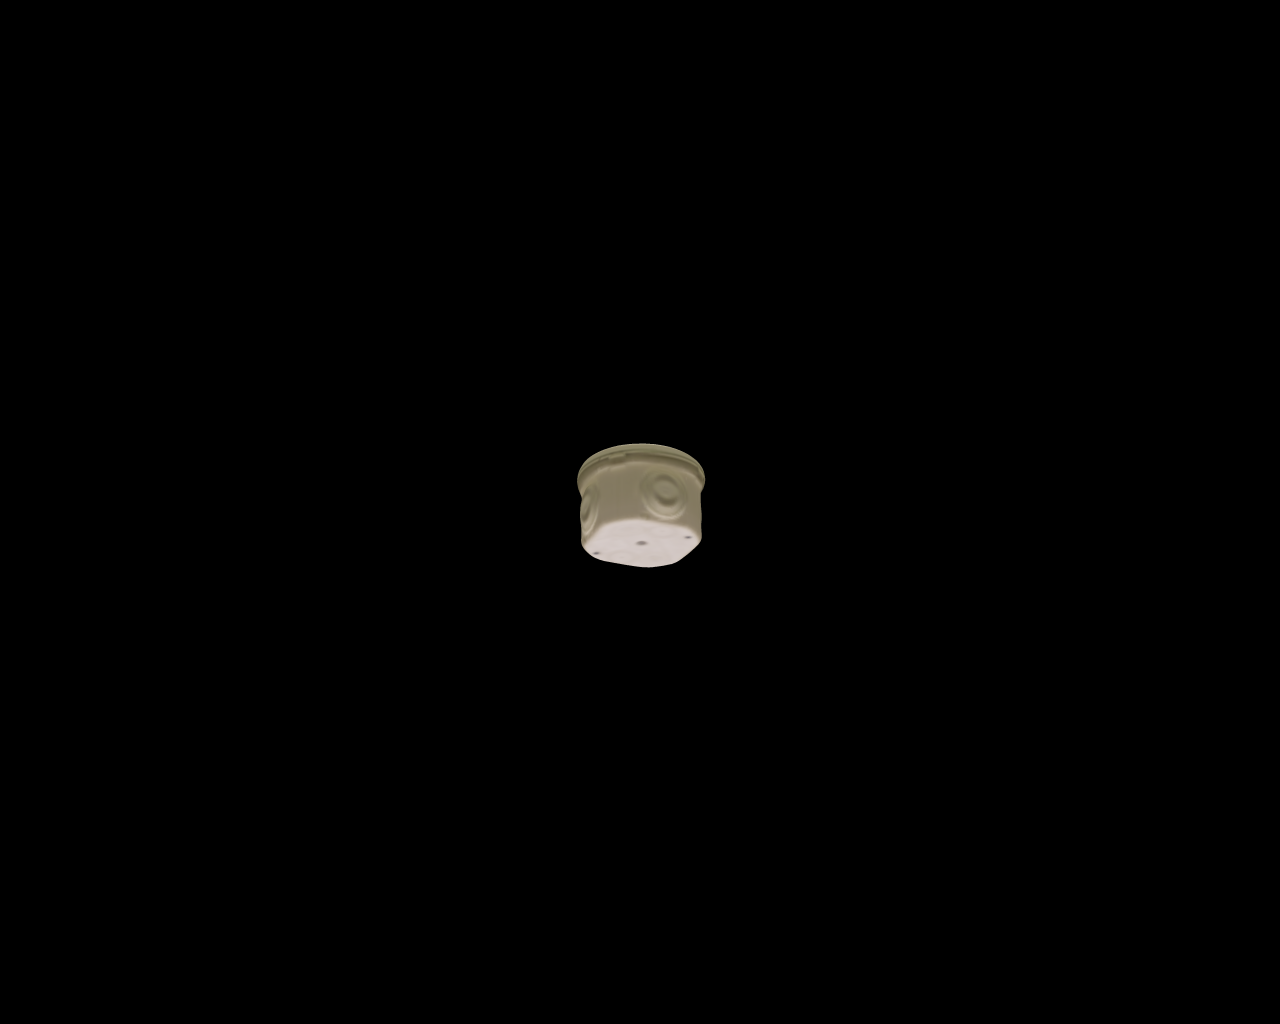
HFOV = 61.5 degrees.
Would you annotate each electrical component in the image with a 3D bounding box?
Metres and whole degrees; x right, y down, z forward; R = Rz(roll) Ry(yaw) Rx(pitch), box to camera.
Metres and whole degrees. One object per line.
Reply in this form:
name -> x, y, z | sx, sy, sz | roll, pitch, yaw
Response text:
electrical component -> 0.001, -0.003, 0.650 | 0.080, 0.051, 0.080 | 0, -27, 0
